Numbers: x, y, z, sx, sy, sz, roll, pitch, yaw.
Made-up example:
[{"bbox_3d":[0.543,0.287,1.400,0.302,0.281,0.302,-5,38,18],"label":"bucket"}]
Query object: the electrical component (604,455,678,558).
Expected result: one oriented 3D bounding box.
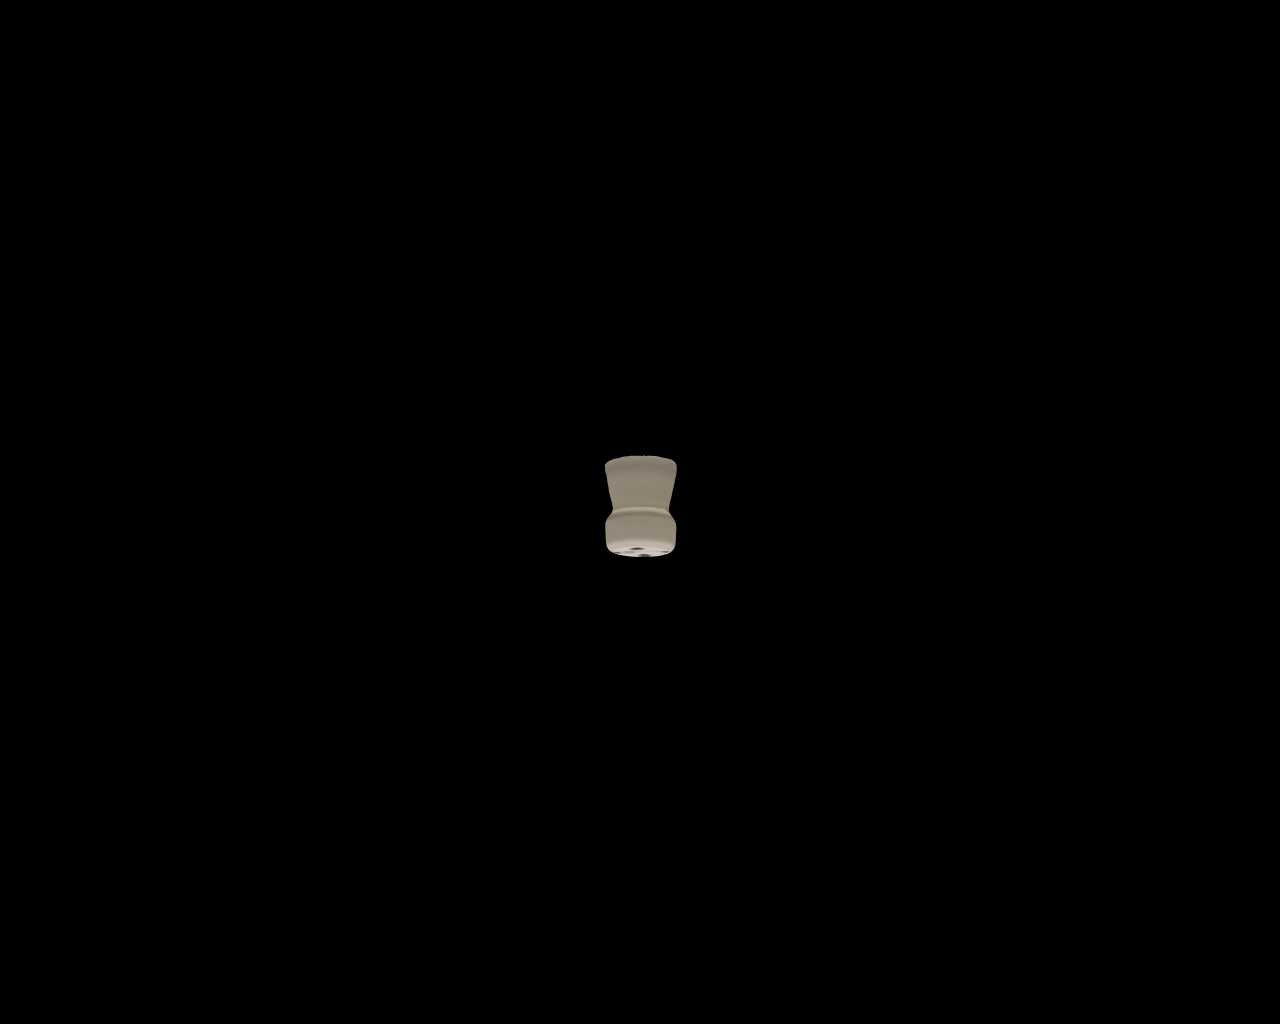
[{"bbox_3d":[0.001,-0.003,0.650,0.045,0.055,0.045,0,-11,0],"label":"electrical component"}]
